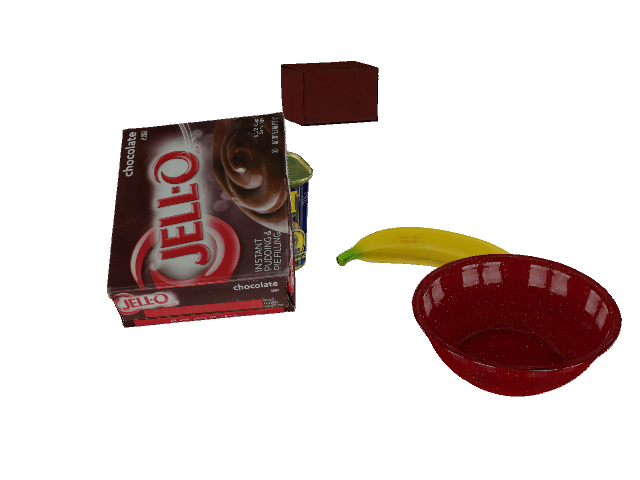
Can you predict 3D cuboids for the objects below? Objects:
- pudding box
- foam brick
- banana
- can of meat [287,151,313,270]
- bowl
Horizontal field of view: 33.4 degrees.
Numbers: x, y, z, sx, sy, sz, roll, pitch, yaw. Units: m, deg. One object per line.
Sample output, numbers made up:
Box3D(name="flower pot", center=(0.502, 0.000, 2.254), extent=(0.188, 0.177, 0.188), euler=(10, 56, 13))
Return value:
Box3D(name="pudding box", center=(-0.060, -0.012, 0.555), extent=(0.090, 0.113, 0.039), euler=(-5, -41, 3))
Box3D(name="foam brick", center=(0.008, -0.136, 0.985), extent=(0.078, 0.051, 0.053), euler=(-6, 18, -23))
Box3D(name="banana", center=(0.119, 0.018, 1.041), extent=(0.198, 0.037, 0.069), euler=(7, 45, 14))
Box3D(name="can of meat", center=(-0.059, -0.016, 0.829), extent=(0.102, 0.084, 0.057), euler=(-10, 31, -21))
Box3D(name="bowl", center=(0.152, 0.074, 0.845), extent=(0.162, 0.055, 0.162), euler=(0, 31, 0))
